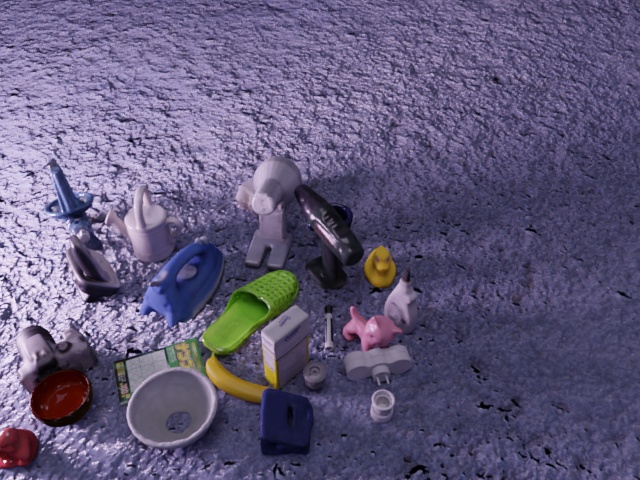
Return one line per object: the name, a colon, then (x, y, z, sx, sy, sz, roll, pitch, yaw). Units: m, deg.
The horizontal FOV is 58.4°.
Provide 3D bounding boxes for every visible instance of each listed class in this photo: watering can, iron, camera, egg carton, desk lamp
watering can: (-0.427, -0.044, 1.387, 0.173, 0.194, 0.100, -15, 47, -15)
iron: (-0.303, 0.070, 1.310, 0.118, 0.141, 0.259, 19, 47, 18)
camera: (-0.559, 0.224, 1.180, 0.143, 0.101, 0.136, -30, 52, -27)
egg carton: (-0.151, -0.128, 1.564, 0.107, 0.069, 0.151, 32, 53, 28)
desk lamp: (-0.116, -0.070, 1.403, 0.118, 0.214, 0.203, 7, 45, 7)

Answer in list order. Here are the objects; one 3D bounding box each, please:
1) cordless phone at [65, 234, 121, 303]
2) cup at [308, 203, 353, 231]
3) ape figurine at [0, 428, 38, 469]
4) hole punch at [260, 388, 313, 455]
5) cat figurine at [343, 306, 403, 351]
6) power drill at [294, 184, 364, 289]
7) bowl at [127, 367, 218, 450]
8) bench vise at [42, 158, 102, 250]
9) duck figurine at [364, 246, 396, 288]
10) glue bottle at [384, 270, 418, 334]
cordless phone: (-0.535, 0.038, 1.309, 0.094, 0.185, 0.147, -27, 51, -25)
cup: (0.025, -0.027, 1.445, 0.118, 0.095, 0.091, -18, 48, -18)
ape figurine: (-0.556, 0.371, 1.037, 0.077, 0.092, 0.076, 27, 50, 24)
hole punch: (-0.063, 0.339, 1.076, 0.101, 0.091, 0.108, -1, 45, -1)
cat figurine: (0.110, 0.187, 1.213, 0.067, 0.118, 0.127, -35, 54, -30)
power drill: (0.012, 0.005, 1.332, 0.076, 0.208, 0.228, -27, 51, -25)
bowl: (-0.274, 0.332, 1.092, 0.167, 0.075, 0.167, 0, 45, 0)
bench vise: (-0.602, -0.086, 1.409, 0.206, 0.220, 0.122, 31, 52, 28)
duck figurine: (0.146, 0.051, 1.373, 0.077, 0.086, 0.104, -1, 45, -2)
glue bottle: (0.180, 0.126, 1.236, 0.037, 0.173, 0.078, -33, 54, -29)
